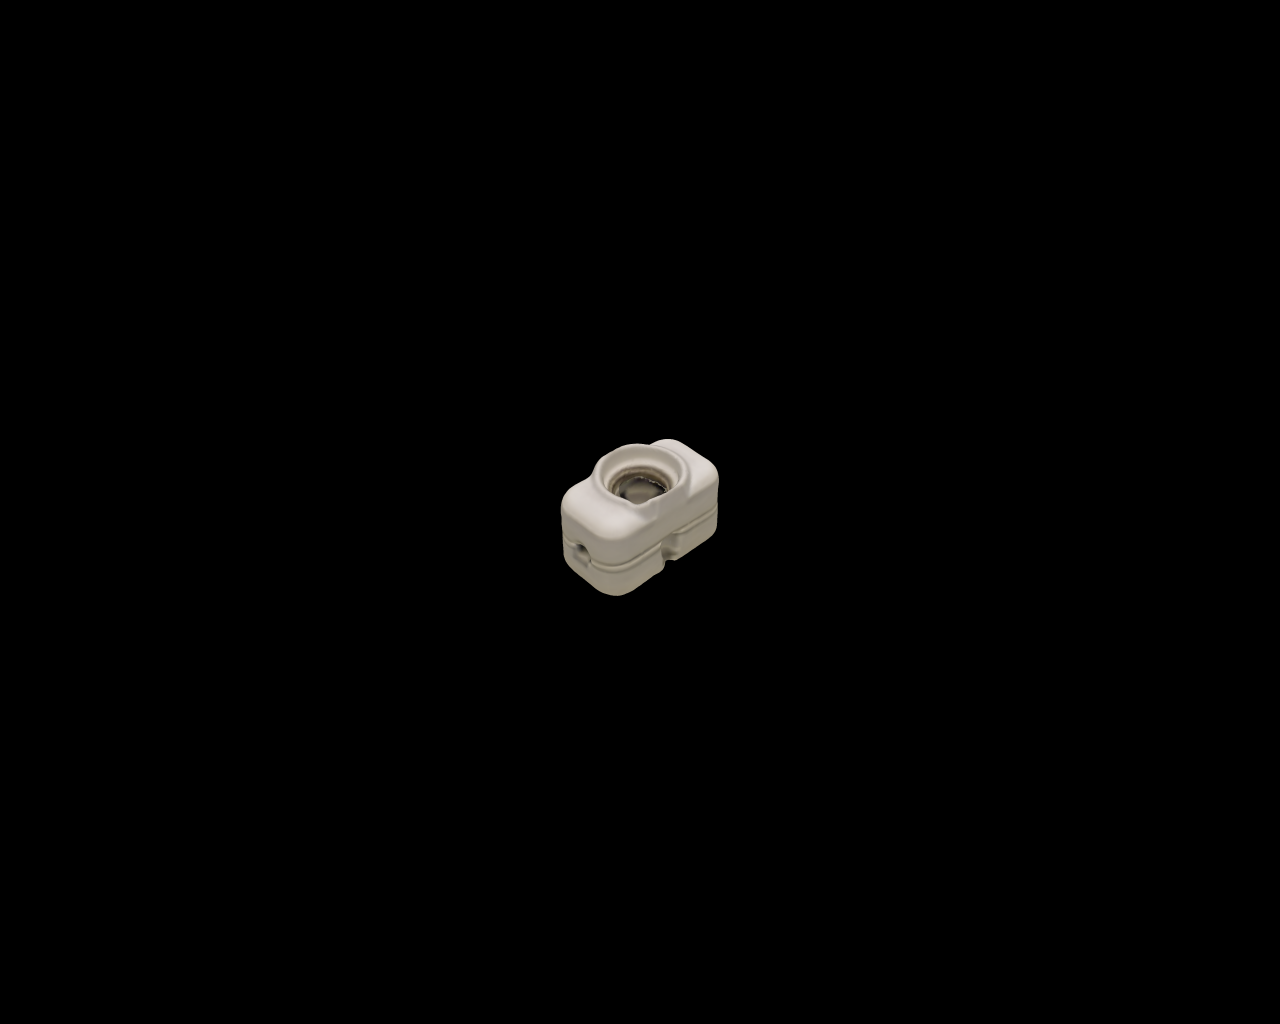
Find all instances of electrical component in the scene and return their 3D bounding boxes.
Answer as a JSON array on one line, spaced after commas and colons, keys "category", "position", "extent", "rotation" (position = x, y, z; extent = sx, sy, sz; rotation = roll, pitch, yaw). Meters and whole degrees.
[{"category": "electrical component", "position": [0.001, -0.003, 0.650], "extent": [0.095, 0.059, 0.054], "rotation": [-31, 51, -30]}]
